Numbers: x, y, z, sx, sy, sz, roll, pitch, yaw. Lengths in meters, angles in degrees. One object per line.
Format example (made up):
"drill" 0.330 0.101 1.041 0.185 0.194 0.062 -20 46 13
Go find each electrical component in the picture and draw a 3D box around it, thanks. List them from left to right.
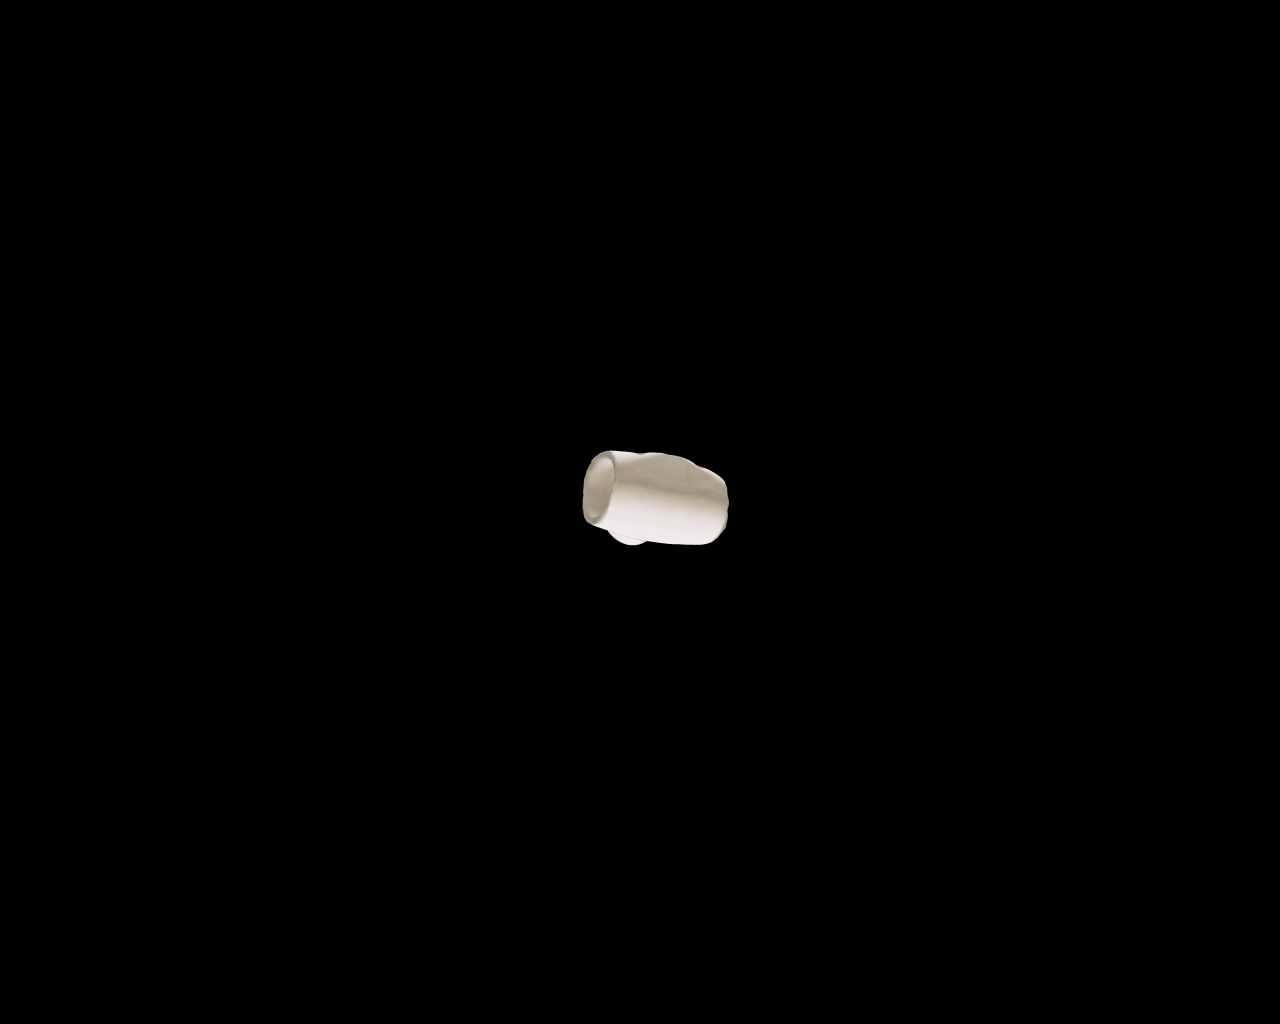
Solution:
"electrical component" 0.001 -0.003 0.650 0.077 0.044 0.079 11 -23 -27
